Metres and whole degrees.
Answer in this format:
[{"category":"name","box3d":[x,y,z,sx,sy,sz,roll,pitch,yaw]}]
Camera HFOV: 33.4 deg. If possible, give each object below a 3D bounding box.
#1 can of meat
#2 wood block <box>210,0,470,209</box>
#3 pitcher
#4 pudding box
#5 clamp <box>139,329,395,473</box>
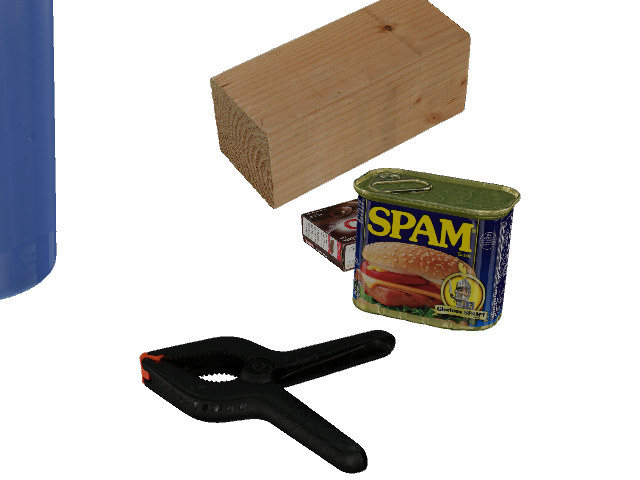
[{"category":"can of meat","box3d":[0.071,0.006,0.682,0.102,0.084,0.057,11,22,22]},{"category":"wood block","box3d":[0.019,-0.125,0.919,0.205,0.090,0.091,-28,54,-20]},{"category":"pitcher","box3d":[-0.236,-0.083,0.668,0.149,0.243,0.145,-3,26,-12]},{"category":"pudding box","box3d":[0.048,-0.011,1.170,0.113,0.039,0.090,-18,30,-25]},{"category":"clamp","box3d":[-0.042,0.112,0.874,0.210,0.036,0.164,9,31,16]}]
